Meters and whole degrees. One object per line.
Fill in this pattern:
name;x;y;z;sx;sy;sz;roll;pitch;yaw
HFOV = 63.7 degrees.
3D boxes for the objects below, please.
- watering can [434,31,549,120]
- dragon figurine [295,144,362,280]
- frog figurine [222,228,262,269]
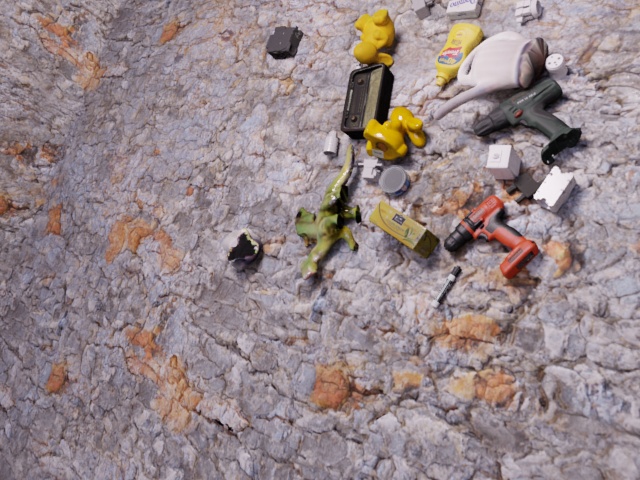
watering can;0.457;-0.433;1.353;0.225;0.102;0.352;14;61;44
dragon figurine;0.005;-0.078;1.557;0.241;0.121;0.417;-11;64;40
frog figurine;-0.262;0.029;1.712;0.159;0.122;0.138;169;110;-71
